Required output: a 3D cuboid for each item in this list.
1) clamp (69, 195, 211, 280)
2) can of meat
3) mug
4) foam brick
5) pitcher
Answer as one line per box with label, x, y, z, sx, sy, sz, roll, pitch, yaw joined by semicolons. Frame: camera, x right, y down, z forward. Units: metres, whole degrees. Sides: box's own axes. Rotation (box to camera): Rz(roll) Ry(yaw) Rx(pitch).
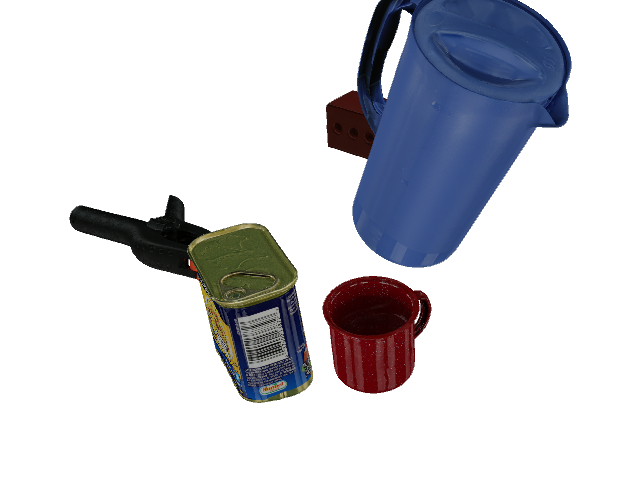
clamp;-0.145;-0.007;1.018;0.120;0.039;0.172;-21;35;-40
can of meat;-0.046;0.049;0.717;0.057;0.084;0.102;-17;29;-13
mug;0.061;0.090;1.052;0.117;0.081;0.093;-27;42;-26
foam brick;0.051;-0.127;1.183;0.078;0.053;0.051;20;38;34
pitcher;0.100;-0.094;0.926;0.145;0.149;0.243;7;-39;-12
